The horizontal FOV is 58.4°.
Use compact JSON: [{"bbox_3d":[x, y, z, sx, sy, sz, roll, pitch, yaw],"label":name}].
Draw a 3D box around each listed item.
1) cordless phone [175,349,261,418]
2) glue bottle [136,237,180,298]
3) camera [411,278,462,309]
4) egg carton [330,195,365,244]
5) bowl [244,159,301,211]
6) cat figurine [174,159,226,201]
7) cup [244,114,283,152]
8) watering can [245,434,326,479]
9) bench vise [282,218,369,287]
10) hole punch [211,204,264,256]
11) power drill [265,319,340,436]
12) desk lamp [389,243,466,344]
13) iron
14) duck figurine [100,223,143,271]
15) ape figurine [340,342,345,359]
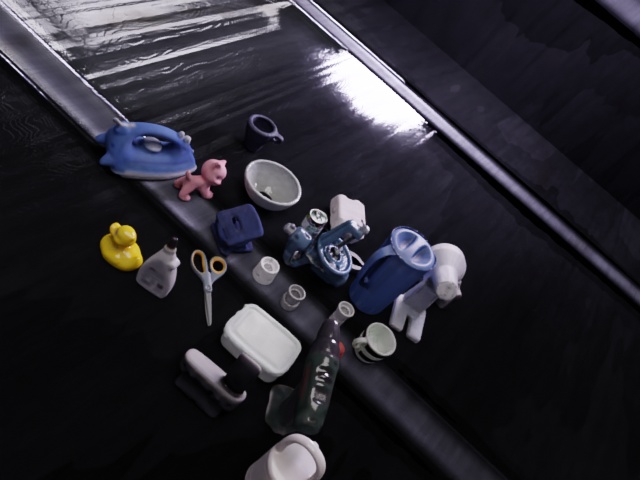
[{"bbox_3d":[-0.188,0.246,1.101,0.147,0.185,0.094,38,41,0],"label":"cordless phone"},{"bbox_3d":[-0.326,0.049,1.193,0.078,0.173,0.037,36,41,-2],"label":"glue bottle"},{"bbox_3d":[0.328,0.121,1.652,0.137,0.100,0.143,-2,54,-37],"label":"camera"},{"bbox_3d":[0.077,-0.064,1.666,0.107,0.069,0.150,19,44,-21],"label":"egg carton"},{"bbox_3d":[-0.140,-0.137,1.574,0.168,0.074,0.167,20,44,-20],"label":"bowl"},{"bbox_3d":[-0.293,-0.163,1.454,0.128,0.117,0.067,-12,61,-42],"label":"cat figurine"},{"bbox_3d":[-0.173,-0.300,1.684,0.118,0.095,0.092,31,41,-8],"label":"cup"},{"bbox_3d":[-0.058,0.419,1.029,0.101,0.193,0.173,34,41,-4],"label":"watering can"},{"bbox_3d":[0.013,0.014,1.433,0.208,0.219,0.121,19,44,-21],"label":"bench vise"},{"bbox_3d":[-0.204,-0.027,1.413,0.101,0.091,0.108,-3,55,-37],"label":"hole punch"},{"bbox_3d":[-0.031,0.294,1.152,0.076,0.208,0.229,24,42,-15],"label":"power drill"},{"bbox_3d":[0.298,0.135,1.531,0.118,0.213,0.203,32,41,-7],"label":"desk lamp"},{"bbox_3d":[-0.409,-0.235,1.418,0.259,0.141,0.118,1,53,-35],"label":"iron"},{"bbox_3d":[-0.419,0.009,1.229,0.104,0.086,0.078,46,41,9],"label":"duck figurine"},{"bbox_3d":[0.024,0.264,1.309,0.076,0.092,0.078,30,41,-9],"label":"ape figurine"}]
